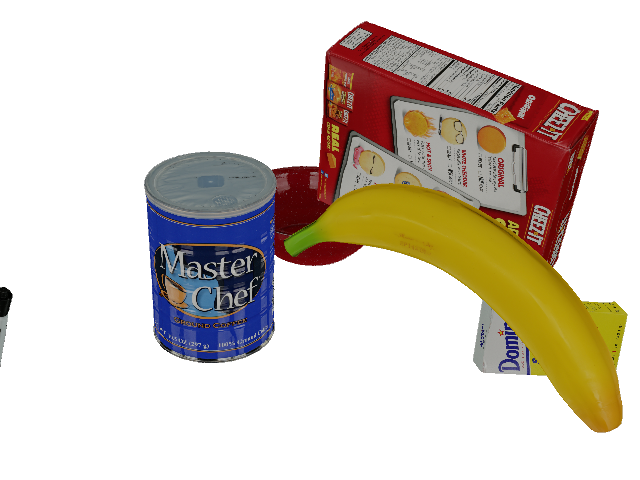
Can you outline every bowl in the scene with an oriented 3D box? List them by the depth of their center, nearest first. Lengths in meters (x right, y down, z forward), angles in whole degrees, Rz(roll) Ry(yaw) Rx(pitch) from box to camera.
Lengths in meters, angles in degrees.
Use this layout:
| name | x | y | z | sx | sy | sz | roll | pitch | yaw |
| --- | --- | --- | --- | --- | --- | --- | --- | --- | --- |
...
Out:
| name | x | y | z | sx | sy | sz | roll | pitch | yaw |
| --- | --- | --- | --- | --- | --- | --- | --- | --- | --- |
| bowl | -0.009 | -0.020 | 1.110 | 0.162 | 0.055 | 0.162 | 2 | 30 | -2 |

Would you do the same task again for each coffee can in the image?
| name | x | y | z | sx | sy | sz | roll | pitch | yaw |
| --- | --- | --- | --- | --- | --- | --- | --- | --- | --- |
| coffee can | -0.087 | 0.013 | 0.864 | 0.103 | 0.140 | 0.103 | 1 | 30 | -1 |

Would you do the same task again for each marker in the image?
| name | x | y | z | sx | sy | sz | roll | pitch | yaw |
| --- | --- | --- | --- | --- | --- | --- | --- | --- | --- |
| marker | -0.317 | 0.095 | 1.042 | 0.020 | 0.121 | 0.020 | 14 | 32 | -9 |

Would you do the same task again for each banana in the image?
| name | x | y | z | sx | sy | sz | roll | pitch | yaw |
| --- | --- | --- | --- | --- | --- | --- | --- | --- | --- |
| banana | 0.080 | 0.022 | 0.556 | 0.198 | 0.070 | 0.037 | 30 | 19 | 13 |

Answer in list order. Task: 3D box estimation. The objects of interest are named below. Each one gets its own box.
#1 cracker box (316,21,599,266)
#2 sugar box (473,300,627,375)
| name | x | y | z | sx | sy | sz | roll | pitch | yaw |
| --- | --- | --- | --- | --- | --- | --- | --- | --- | --- |
| cracker box | 0.105 | -0.068 | 0.884 | 0.214 | 0.164 | 0.072 | 26 | 48 | 21 |
| sugar box | 0.285 | 0.121 | 1.331 | 0.176 | 0.093 | 0.048 | 2 | 18 | -10 |
